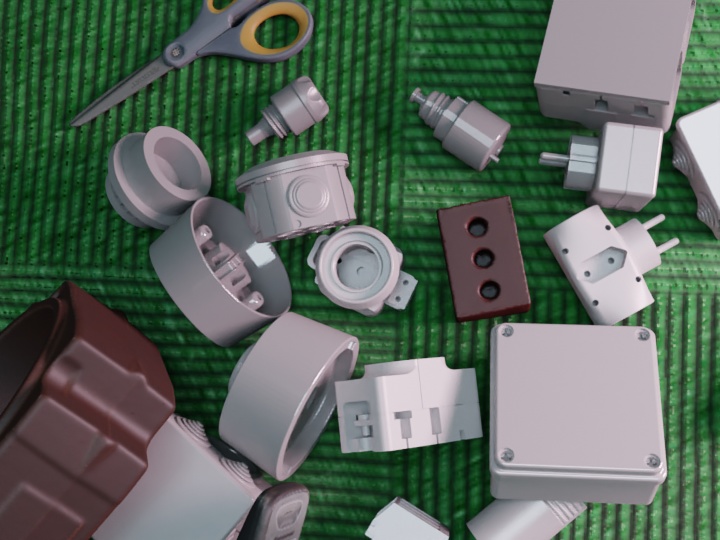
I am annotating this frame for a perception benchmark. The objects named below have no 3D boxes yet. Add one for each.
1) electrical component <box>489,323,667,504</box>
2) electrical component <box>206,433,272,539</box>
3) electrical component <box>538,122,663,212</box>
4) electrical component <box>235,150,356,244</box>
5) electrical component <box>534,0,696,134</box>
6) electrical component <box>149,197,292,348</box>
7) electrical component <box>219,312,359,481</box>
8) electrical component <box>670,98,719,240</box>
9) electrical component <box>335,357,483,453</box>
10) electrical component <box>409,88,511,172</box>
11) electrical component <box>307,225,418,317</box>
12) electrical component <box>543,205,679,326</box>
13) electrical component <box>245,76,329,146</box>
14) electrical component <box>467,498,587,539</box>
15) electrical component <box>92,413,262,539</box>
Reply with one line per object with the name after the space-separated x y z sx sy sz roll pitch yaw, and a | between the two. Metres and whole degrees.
0.140 0.094 0.710 0.109 0.056 0.108 1 57 6 | electrical component
-0.107 0.152 0.748 0.095 0.053 0.059 32 88 8 | electrical component
0.162 -0.072 0.738 0.077 0.065 0.047 8 85 6 | electrical component
-0.043 -0.051 0.750 0.080 0.080 0.051 -14 89 4 | electrical component
0.181 -0.176 0.736 0.089 0.061 0.150 11 77 17 | electrical component
-0.096 0.002 0.742 0.064 0.099 0.099 -37 82 7 | electrical component
-0.053 0.080 0.726 0.060 0.108 0.108 27 87 13 | electrical component
0.271 -0.076 0.737 0.100 0.048 0.099 -23 82 3 | electrical component
0.033 0.089 0.721 0.089 0.050 0.055 -1 82 -39 | electrical component
0.070 -0.103 0.763 0.078 0.040 0.040 35 88 8 | electrical component
0.000 0.000 0.751 0.078 0.057 0.058 26 87 8 | electrical component
0.180 -0.010 0.742 0.079 0.043 0.077 -29 82 2 | electrical component
-0.055 -0.112 0.779 0.061 0.035 0.035 -33 82 3 | electrical component
0.117 0.163 0.730 0.081 0.043 0.043 -40 82 0 | electrical component
-0.123 0.150 0.696 0.100 0.048 0.099 41 89 8 | electrical component
